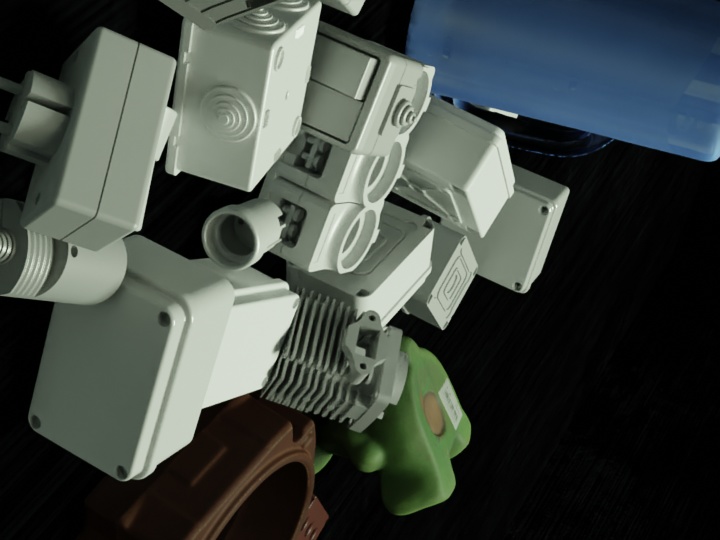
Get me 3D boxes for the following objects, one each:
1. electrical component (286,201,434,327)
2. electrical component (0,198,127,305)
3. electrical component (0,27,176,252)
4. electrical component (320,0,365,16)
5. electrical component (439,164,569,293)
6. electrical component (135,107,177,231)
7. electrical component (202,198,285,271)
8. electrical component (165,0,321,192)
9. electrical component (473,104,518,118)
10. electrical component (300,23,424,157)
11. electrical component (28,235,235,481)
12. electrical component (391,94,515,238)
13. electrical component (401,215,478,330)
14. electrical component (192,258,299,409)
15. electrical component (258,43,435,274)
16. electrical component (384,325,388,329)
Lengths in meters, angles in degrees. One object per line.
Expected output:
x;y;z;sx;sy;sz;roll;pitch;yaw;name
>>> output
0.000;0.000;0.839;0.113;0.078;0.057;-45;151;-41;electrical component
-0.149;-0.008;0.502;0.043;0.043;0.081;-64;161;3;electrical component
-0.130;-0.061;0.461;0.047;0.076;0.083;-19;-124;54;electrical component
-0.007;-0.185;0.630;0.065;0.047;0.077;-64;161;1;electrical component
0.141;-0.049;1.086;0.056;0.109;0.108;-40;150;-53;electrical component
-0.117;-0.057;0.527;0.065;0.044;0.044;-68;161;-1;electrical component
-0.072;-0.024;0.683;0.046;0.040;0.040;-37;148;-63;electrical component
-0.060;-0.099;0.572;0.099;0.048;0.099;-62;168;-57;electrical component
0.115;-0.165;0.961;0.100;0.048;0.099;-5;120;-67;electrical component
-0.011;-0.109;0.643;0.061;0.096;0.061;-9;124;-66;electrical component
-0.125;0.047;0.582;0.057;0.078;0.113;-29;142;-63;electrical component
0.058;-0.085;0.830;0.056;0.109;0.108;-57;160;-8;electrical component
0.066;0.002;1.036;0.078;0.057;0.113;-60;160;-9;electrical component
-0.095;0.039;0.678;0.113;0.057;0.078;-9;123;-67;electrical component
-0.009;-0.079;0.738;0.089;0.062;0.150;-14;128;-65;electrical component
-0.010;0.077;0.952;0.080;0.051;0.080;-51;157;-31;electrical component
